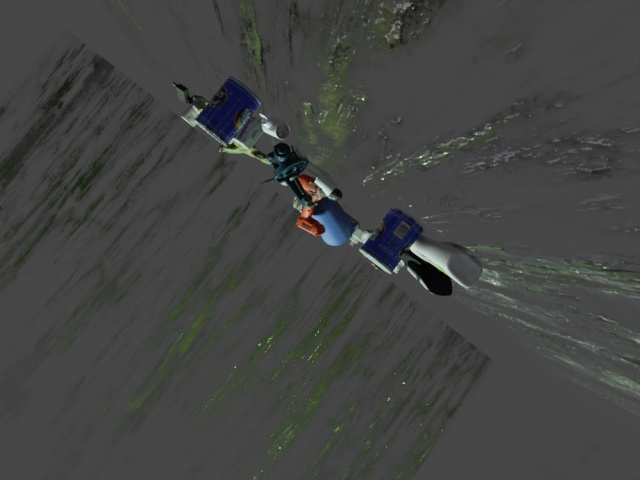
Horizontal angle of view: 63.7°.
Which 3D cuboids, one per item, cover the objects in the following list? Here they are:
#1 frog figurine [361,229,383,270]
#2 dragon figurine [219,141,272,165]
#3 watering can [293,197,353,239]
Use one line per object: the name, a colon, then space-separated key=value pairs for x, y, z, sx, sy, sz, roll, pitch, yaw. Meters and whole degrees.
frog figurine: x=0.215 y=0.009 z=1.881 sx=0.137 sy=0.120 sz=0.163 roll=30 pitch=-146 yaw=-11
dragon figurine: x=-0.262 y=-0.356 z=2.015 sx=0.241 sy=0.122 sz=0.414 roll=20 pitch=-173 yaw=-23
watering can: x=0.007 y=-0.112 z=2.223 sx=0.221 sy=0.104 sz=0.351 roll=40 pitch=177 yaw=-28
